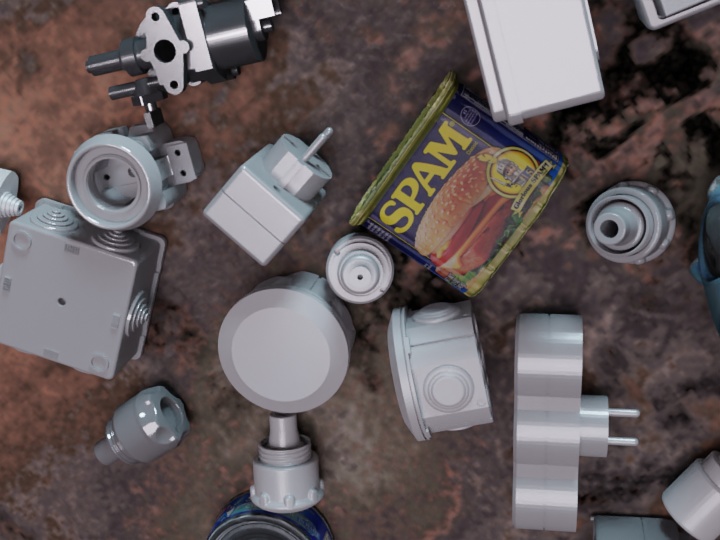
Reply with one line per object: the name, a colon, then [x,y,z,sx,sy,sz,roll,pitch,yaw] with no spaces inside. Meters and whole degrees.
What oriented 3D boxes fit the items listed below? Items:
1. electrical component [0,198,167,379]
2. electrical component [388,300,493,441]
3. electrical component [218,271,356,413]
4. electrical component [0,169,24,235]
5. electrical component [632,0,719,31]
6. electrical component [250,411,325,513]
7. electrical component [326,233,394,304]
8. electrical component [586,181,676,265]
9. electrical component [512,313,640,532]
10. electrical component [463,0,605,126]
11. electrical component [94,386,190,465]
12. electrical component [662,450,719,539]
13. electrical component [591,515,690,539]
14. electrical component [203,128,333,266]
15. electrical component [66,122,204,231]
electrical component: [-0.179,0.013,0.678,0.100,0.048,0.099,18,110,4]
electrical component: [0.048,0.058,0.637,0.051,0.080,0.080,-11,106,8]
electrical component: [-0.043,0.043,0.662,0.080,0.051,0.080,3,109,9]
electrical component: [-0.251,-0.047,0.673,0.081,0.043,0.043,13,110,6]
electrical component: [0.181,-0.169,0.547,0.096,0.061,0.061,-20,103,16]
electrical component: [-0.048,0.122,0.694,0.048,0.048,0.062,-1,101,10]
electrical component: [0.000,0.000,0.630,0.040,0.078,0.040,0,96,0]
electrical component: [0.146,-0.025,0.597,0.048,0.062,0.048,3,97,27]
electrical component: [0.130,0.093,0.647,0.074,0.052,0.138,1,108,10]
electrical component: [0.084,-0.139,0.550,0.056,0.108,0.108,-13,105,11]
electrical component: [-0.147,0.107,0.706,0.062,0.043,0.043,-32,100,19]
electrical component: [0.219,0.129,0.650,0.040,0.040,0.078,37,110,-3]
electrical component: [0.172,0.199,0.651,0.061,0.096,0.061,0,108,10]
electrical component: [-0.042,-0.052,0.623,0.047,0.065,0.076,41,110,-5]
electrical component: [-0.140,-0.056,0.643,0.078,0.057,0.058,-10,106,13]
